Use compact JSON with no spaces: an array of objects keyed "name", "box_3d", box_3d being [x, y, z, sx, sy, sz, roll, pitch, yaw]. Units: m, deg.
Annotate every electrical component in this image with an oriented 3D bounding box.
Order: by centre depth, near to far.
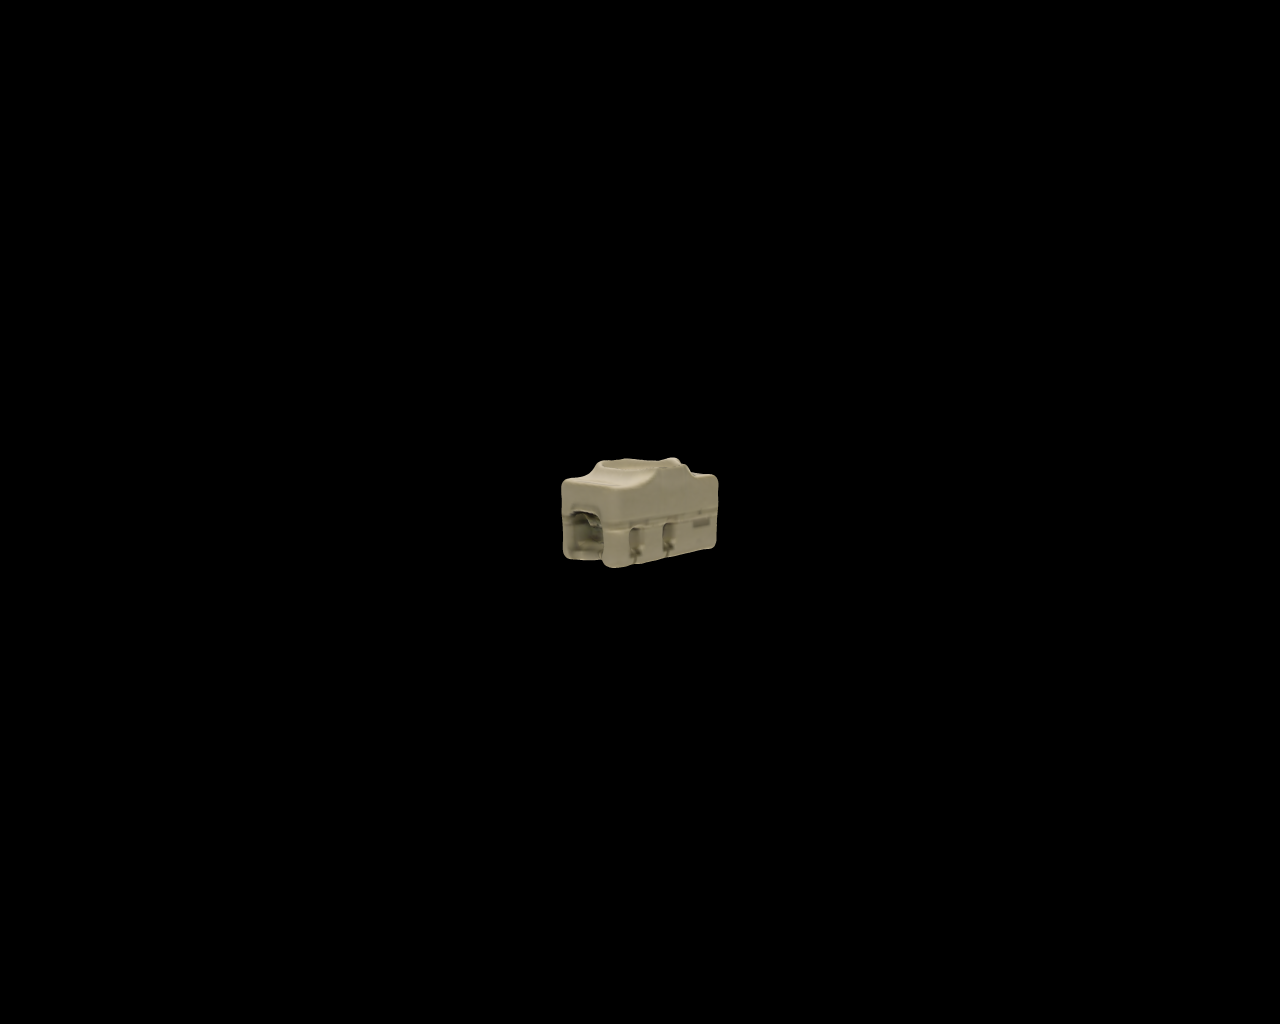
[{"name":"electrical component","box_3d":[0.001,-0.003,0.650,0.090,0.055,0.050,-8,12,-43]}]
